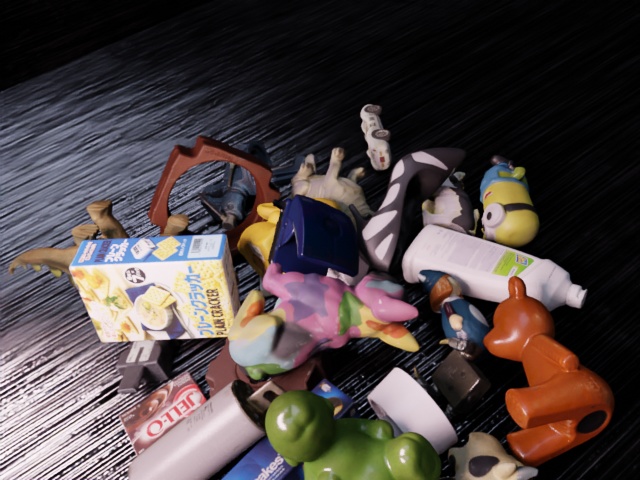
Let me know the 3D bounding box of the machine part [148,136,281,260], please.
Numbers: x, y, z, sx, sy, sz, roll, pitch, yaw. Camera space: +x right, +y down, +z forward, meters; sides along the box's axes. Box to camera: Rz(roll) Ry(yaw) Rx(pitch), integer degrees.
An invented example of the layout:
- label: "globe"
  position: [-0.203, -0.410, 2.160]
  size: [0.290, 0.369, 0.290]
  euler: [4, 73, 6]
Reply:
- label: "machine part"
  position: [-0.190, -0.071, 0.968]
  size: [0.201, 0.201, 0.087]
  euler: [20, 15, -24]

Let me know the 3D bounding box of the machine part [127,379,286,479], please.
- label: "machine part"
  position: [-0.146, 0.250, 0.657]
  size: [0.243, 0.079, 0.079]
  euler: [-39, 39, 6]

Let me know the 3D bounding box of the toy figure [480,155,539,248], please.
- label: "toy figure"
  position: [0.313, -0.066, 0.894]
  size: [0.089, 0.082, 0.180]
  euler: [-4, 43, 20]

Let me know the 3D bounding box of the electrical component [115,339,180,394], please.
- label: "electrical component"
  position: [-0.271, 0.194, 0.832]
  size: [0.075, 0.047, 0.119]
  euler: [-11, 40, 8]

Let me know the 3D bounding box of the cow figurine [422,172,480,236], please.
- label: "cow figurine"
  position: [0.229, -0.070, 0.944]
  size: [0.098, 0.068, 0.167]
  euler: [2, 46, 14]

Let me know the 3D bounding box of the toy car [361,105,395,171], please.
- label: "toy car"
  position: [0.121, -0.225, 1.162]
  size: [0.056, 0.073, 0.202]
  euler: [-13, 39, 5]

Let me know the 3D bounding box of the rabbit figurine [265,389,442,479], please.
- label: "rabbit figurine"
  position: [0.014, 0.207, 0.553]
  size: [0.121, 0.170, 0.159]
  euler: [-49, 15, -14]

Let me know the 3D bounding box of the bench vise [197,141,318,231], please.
- label: "bench vise"
  position: [-0.123, -0.122, 1.097]
  size: [0.241, 0.128, 0.224]
  euler: [-10, 38, 19]

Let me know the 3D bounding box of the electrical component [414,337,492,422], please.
- label: "electrical component"
  position: [0.165, 0.171, 0.673]
  size: [0.102, 0.045, 0.078]
  euler: [-50, 30, 17]

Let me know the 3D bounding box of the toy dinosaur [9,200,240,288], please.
- label: "toy dinosaur"
  position: [-0.351, 0.042, 0.915]
  size: [0.472, 0.198, 0.105]
  euler: [9, 36, 14]

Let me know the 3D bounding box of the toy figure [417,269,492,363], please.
- label: "toy figure"
  position: [0.187, 0.097, 0.752]
  size: [0.058, 0.064, 0.155]
  euler: [-18, 53, -8]

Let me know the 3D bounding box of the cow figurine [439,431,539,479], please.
- label: "cow figurine"
  position: [0.149, 0.283, 0.545]
  size: [0.127, 0.085, 0.195]
  euler: [2, 40, 31]

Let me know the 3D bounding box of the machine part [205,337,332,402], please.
- label: "machine part"
  position: [-0.074, 0.186, 0.763]
  size: [0.179, 0.055, 0.179]
  euler: [-11, 40, 9]

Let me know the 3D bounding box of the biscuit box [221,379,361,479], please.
- label: "biscuit box"
  position: [-0.038, 0.265, 0.652]
  size: [0.203, 0.059, 0.063]
  euler: [-40, 44, -25]

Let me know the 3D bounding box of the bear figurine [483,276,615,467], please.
- label: "bear figurine"
  position: [0.246, 0.145, 0.642]
  size: [0.132, 0.120, 0.196]
  euler: [-20, 39, -6]

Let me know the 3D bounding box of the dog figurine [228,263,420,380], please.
- label: "dog figurine"
  position: [0.016, 0.111, 0.693]
  size: [0.219, 0.108, 0.191]
  euler: [9, 43, 22]

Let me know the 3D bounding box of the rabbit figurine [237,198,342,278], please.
- label: "rabbit figurine"
  position: [-0.043, -0.009, 0.903]
  size: [0.173, 0.121, 0.163]
  euler: [-38, 28, -18]

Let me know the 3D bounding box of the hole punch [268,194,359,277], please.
- label: "hole punch"
  position: [-0.002, -0.002, 0.784]
  size: [0.092, 0.142, 0.115]
  euler: [-11, 65, 55]

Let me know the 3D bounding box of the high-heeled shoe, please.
- label: "high-heeled shoe"
  position: [0.158, -0.053, 0.849]
  size: [0.249, 0.086, 0.145]
  euler: [-30, 53, -4]

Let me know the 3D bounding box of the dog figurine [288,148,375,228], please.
- label: "dog figurine"
  position: [0.020, -0.047, 0.985]
  size: [0.172, 0.121, 0.191]
  euler: [-34, 48, 34]
